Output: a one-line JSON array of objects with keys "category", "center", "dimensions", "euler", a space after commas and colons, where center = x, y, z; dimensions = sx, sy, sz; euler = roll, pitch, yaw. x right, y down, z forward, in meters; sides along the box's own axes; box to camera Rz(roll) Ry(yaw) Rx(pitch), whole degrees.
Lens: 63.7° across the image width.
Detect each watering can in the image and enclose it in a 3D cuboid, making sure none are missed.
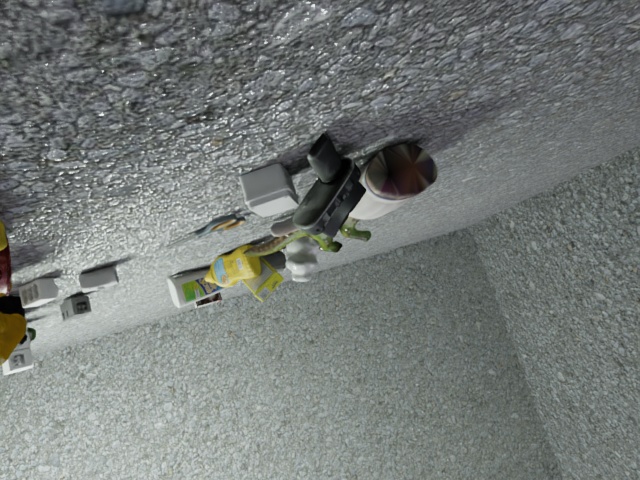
[{"category": "watering can", "center": [0.083, -0.089, 1.004], "dimensions": [0.350, 0.104, 0.221], "euler": [-22, 174, -25]}]

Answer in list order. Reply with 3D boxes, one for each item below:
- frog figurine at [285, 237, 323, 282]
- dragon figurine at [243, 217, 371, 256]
[{"category": "frog figurine", "center": [-0.037, 0.029, 1.399], "dimensions": [0.136, 0.160, 0.123], "euler": [-22, 171, 25]}, {"category": "dragon figurine", "center": [0.004, -0.061, 1.218], "dimensions": [0.411, 0.124, 0.238], "euler": [-18, 154, -8]}]
